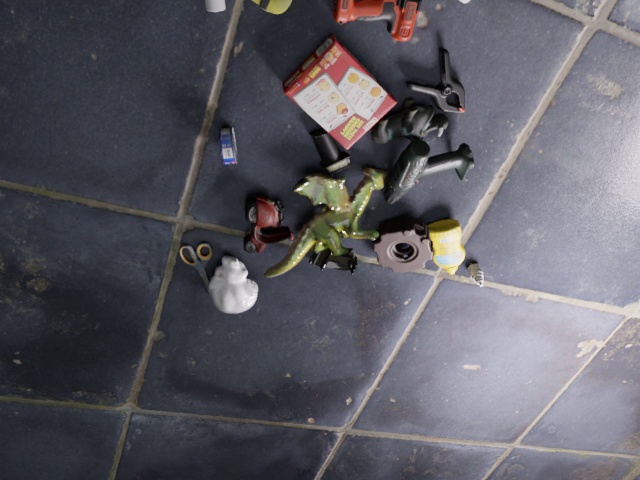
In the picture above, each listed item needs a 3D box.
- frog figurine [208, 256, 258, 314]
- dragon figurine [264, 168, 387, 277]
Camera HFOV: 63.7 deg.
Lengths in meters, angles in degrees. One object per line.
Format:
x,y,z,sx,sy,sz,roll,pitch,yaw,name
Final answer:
-0.238,0.125,1.432,0.137,0.155,0.126,15,42,-3,frog figurine
0.004,-0.068,1.345,0.411,0.238,0.124,-26,28,-5,dragon figurine
